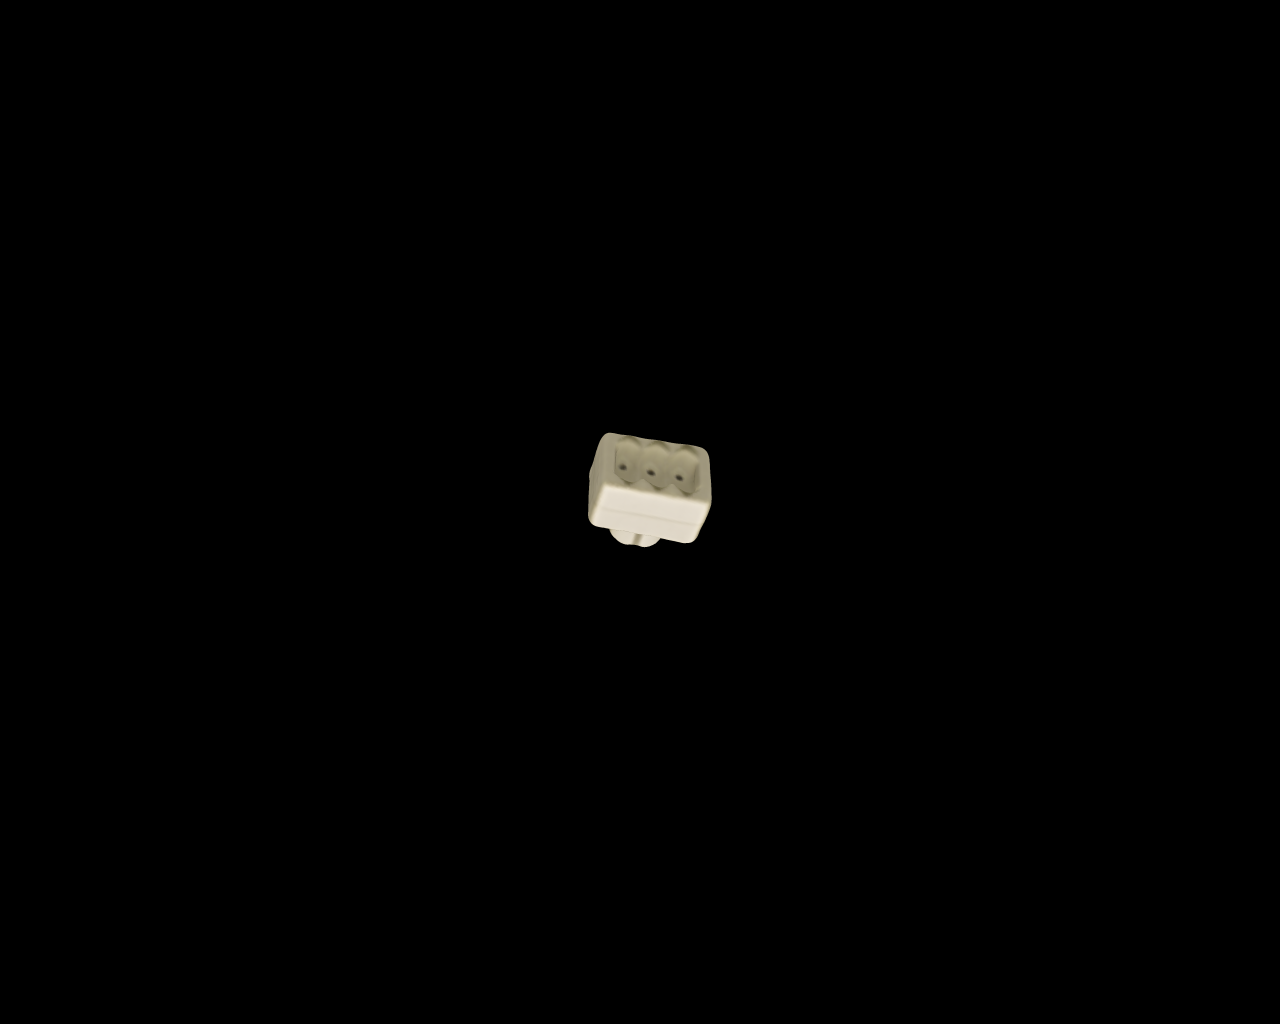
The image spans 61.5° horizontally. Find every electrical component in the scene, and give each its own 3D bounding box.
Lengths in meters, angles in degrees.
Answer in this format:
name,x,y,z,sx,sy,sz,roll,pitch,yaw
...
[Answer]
name,x,y,z,sx,sy,sz,roll,pitch,yaw
electrical component,0.001,-0.003,0.650,0.066,0.047,0.076,10,-43,-11
